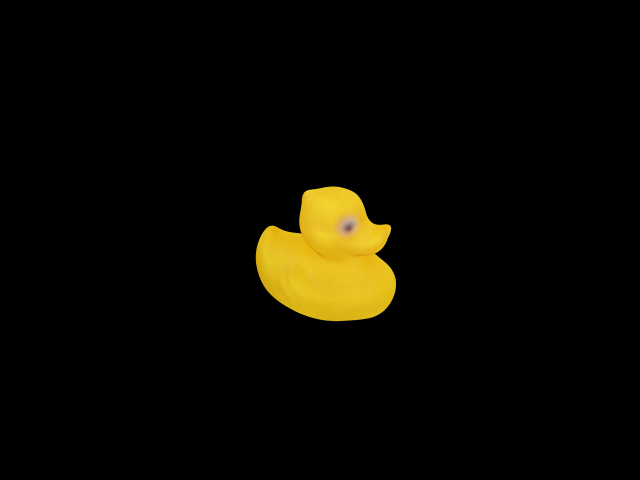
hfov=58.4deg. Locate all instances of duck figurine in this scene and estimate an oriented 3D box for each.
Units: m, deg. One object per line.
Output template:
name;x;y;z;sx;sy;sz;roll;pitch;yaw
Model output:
duck figurine;0.004;0.001;0.400;0.104;0.086;0.078;14;40;18
